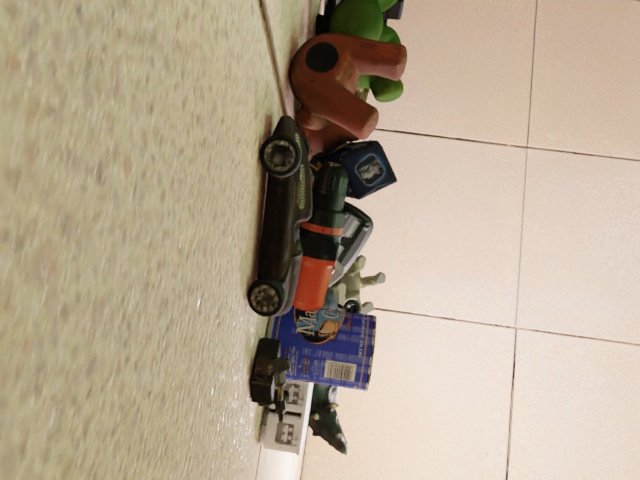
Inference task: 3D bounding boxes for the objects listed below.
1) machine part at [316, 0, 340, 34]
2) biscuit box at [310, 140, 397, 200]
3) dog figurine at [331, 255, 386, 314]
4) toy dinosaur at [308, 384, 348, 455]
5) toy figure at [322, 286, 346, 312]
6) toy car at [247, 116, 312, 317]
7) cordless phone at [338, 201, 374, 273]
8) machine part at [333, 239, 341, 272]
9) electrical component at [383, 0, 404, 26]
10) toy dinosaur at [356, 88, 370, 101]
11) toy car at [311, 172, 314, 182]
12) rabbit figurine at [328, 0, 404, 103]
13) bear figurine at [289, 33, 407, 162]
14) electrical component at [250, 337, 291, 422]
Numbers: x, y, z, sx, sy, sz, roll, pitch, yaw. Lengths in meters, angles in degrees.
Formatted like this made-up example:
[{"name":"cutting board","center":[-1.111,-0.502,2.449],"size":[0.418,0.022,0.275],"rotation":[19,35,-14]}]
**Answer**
[{"name":"machine part","center":[0.014,-0.329,0.822],"size":[0.084,0.039,0.139],"rotation":[83,16,-58]},{"name":"biscuit box","center":[0.038,-0.101,0.758],"size":[0.062,0.059,0.203],"rotation":[64,-9,-13]},{"name":"dog figurine","center":[0.023,0.096,1.176],"size":[0.172,0.191,0.121],"rotation":[-51,125,-20]},{"name":"toy dinosaur","center":[-0.010,0.241,1.105],"size":[0.405,0.131,0.192],"rotation":[-88,-178,-45]},{"name":"toy figure","center":[0.011,0.110,0.822],"size":[0.154,0.058,0.064],"rotation":[54,50,-36]},{"name":"toy car","center":[-0.035,-0.020,0.536],"size":[0.089,0.053,0.202],"rotation":[-55,153,-76]},{"name":"cordless phone","center":[0.011,-0.022,1.112],"size":[0.146,0.088,0.184],"rotation":[-57,-145,3]},{"name":"machine part","center":[-0.002,-0.003,0.924],"size":[0.243,0.079,0.079],"rotation":[-79,175,-61]},{"name":"electrical component","center":[0.086,-0.438,0.981],"size":[0.115,0.134,0.058],"rotation":[61,36,-81]},{"name":"toy dinosaur","center":[0.057,-0.318,1.086],"size":[0.471,0.105,0.198],"rotation":[-66,173,-46]},{"name":"toy car","center":[0.014,-0.118,0.951],"size":[0.202,0.056,0.073],"rotation":[-59,167,-60]},{"name":"rabbit figurine","center":[0.063,-0.272,0.714],"size":[0.170,0.121,0.159],"rotation":[7,97,-81]},{"name":"bear figurine","center":[0.025,-0.158,0.662],"size":[0.120,0.132,0.195],"rotation":[-62,166,-14]},{"name":"electrical component","center":[-0.056,0.163,0.636],"size":[0.078,0.045,0.102],"rotation":[-77,174,-48]}]
